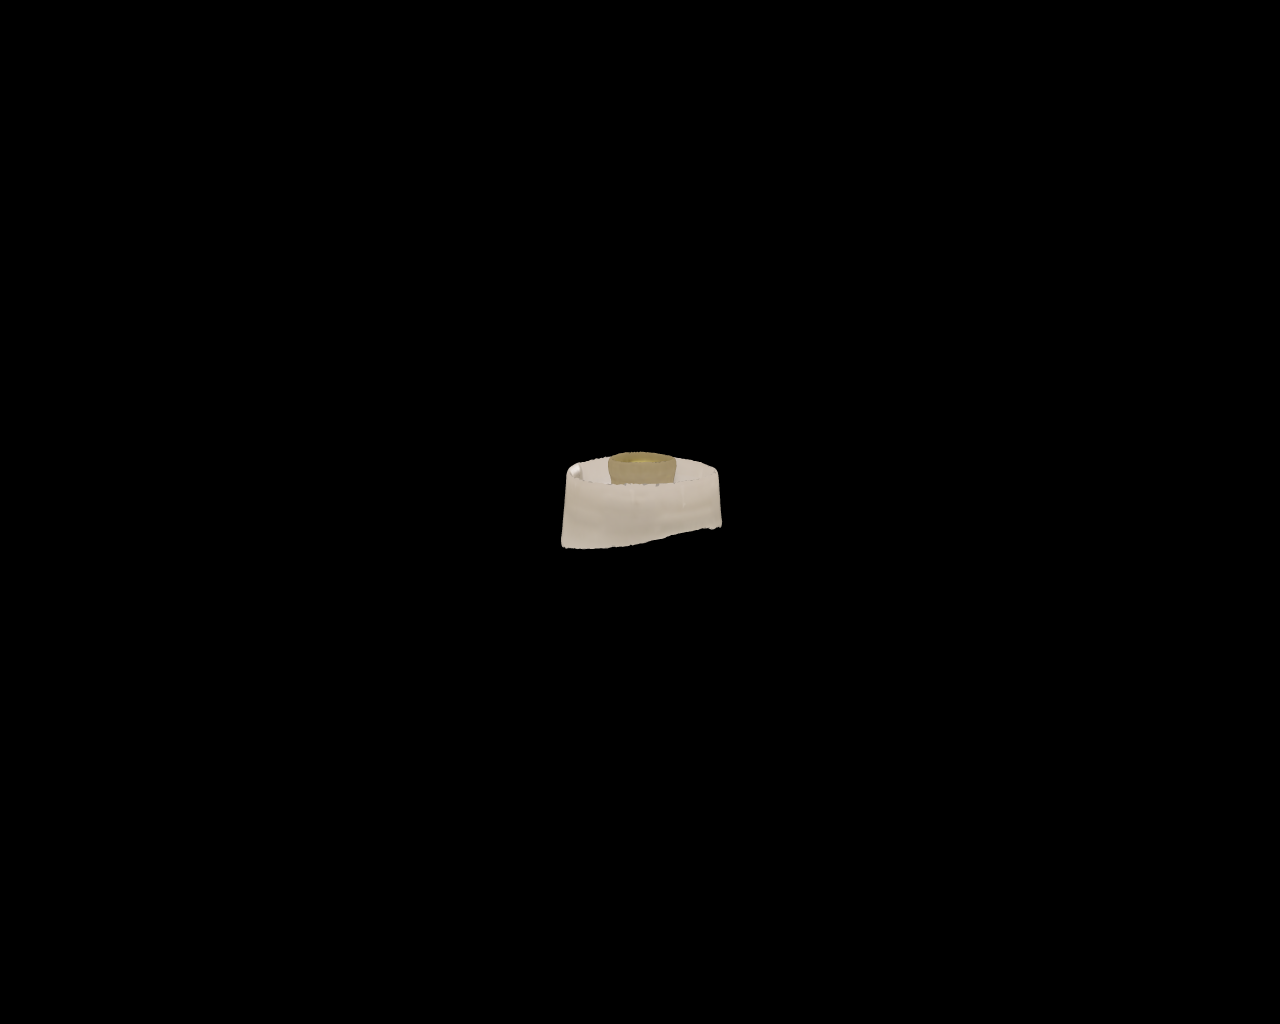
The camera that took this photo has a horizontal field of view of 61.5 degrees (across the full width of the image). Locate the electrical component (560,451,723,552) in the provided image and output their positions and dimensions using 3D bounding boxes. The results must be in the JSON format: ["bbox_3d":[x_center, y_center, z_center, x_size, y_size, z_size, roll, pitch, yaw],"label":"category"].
[{"bbox_3d":[0.001,-0.003,0.650,0.099,0.064,0.099,0,14,0],"label":"electrical component"}]
